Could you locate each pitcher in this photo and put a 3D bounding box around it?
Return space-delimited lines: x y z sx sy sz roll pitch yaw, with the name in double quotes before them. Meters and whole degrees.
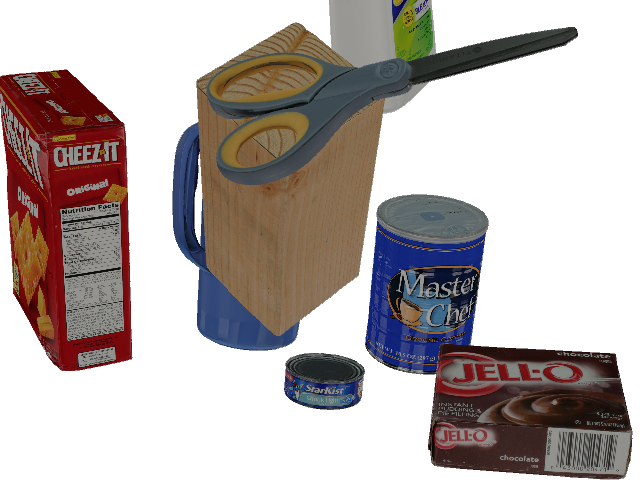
"pitcher" -0.073 -0.014 1.102 0.149 0.243 0.145 7 12 2

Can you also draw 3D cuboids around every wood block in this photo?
"wood block" -0.025 -0.036 0.756 0.090 0.090 0.206 -35 -26 -25

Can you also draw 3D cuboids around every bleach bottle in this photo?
"bleach bottle" 0.040 -0.230 0.811 0.068 0.251 0.102 13 38 29

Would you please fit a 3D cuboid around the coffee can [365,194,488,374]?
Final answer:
"coffee can" 0.098 0.040 1.005 0.103 0.140 0.103 3 24 -2

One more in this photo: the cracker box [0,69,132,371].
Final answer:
"cracker box" -0.221 -0.020 0.911 0.072 0.214 0.164 -10 28 -26

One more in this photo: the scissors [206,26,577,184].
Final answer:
"scissors" 0.027 -0.070 0.557 0.202 0.096 0.016 1 -34 23

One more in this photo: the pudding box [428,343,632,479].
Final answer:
"pudding box" 0.124 0.100 0.640 0.113 0.039 0.090 4 25 7

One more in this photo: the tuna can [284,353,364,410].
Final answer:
"tuna can" 0.004 0.151 1.150 0.086 0.034 0.086 5 13 -1
